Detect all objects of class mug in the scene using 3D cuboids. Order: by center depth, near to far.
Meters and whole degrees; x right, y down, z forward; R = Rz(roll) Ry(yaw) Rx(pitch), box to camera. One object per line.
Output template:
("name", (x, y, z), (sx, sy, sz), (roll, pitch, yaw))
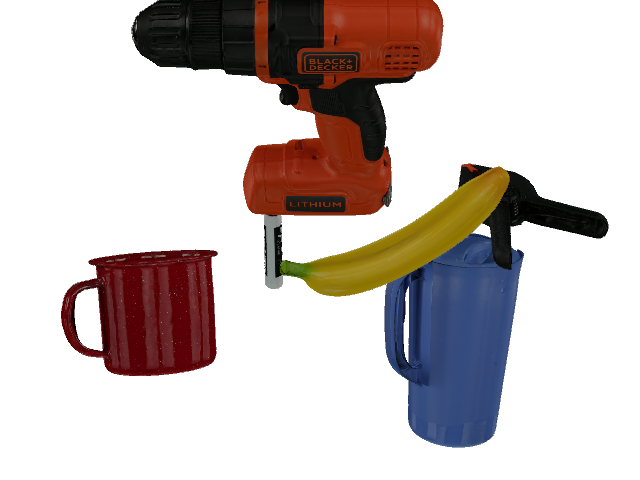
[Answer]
("mug", (-0.128, 0.052, 0.765), (0.117, 0.081, 0.093), (-6, 4, -34))

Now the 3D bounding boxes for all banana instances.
("banana", (0.068, 0.002, 0.869), (0.198, 0.037, 0.069), (-26, -24, 9))

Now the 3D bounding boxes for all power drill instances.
("power drill", (-0.019, -0.087, 0.691), (0.184, 0.057, 0.188), (1, -30, 2))

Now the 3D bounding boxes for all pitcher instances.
("pitcher", (0.156, 0.120, 1.271), (0.149, 0.243, 0.145), (6, 18, 11))

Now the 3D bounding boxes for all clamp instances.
("clamp", (0.198, -0.032, 1.049), (0.120, 0.039, 0.171), (-8, 34, -14))

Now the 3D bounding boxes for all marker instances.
("marker", (-0.047, -0.003, 1.067), (0.020, 0.121, 0.020), (1, 38, -1))
